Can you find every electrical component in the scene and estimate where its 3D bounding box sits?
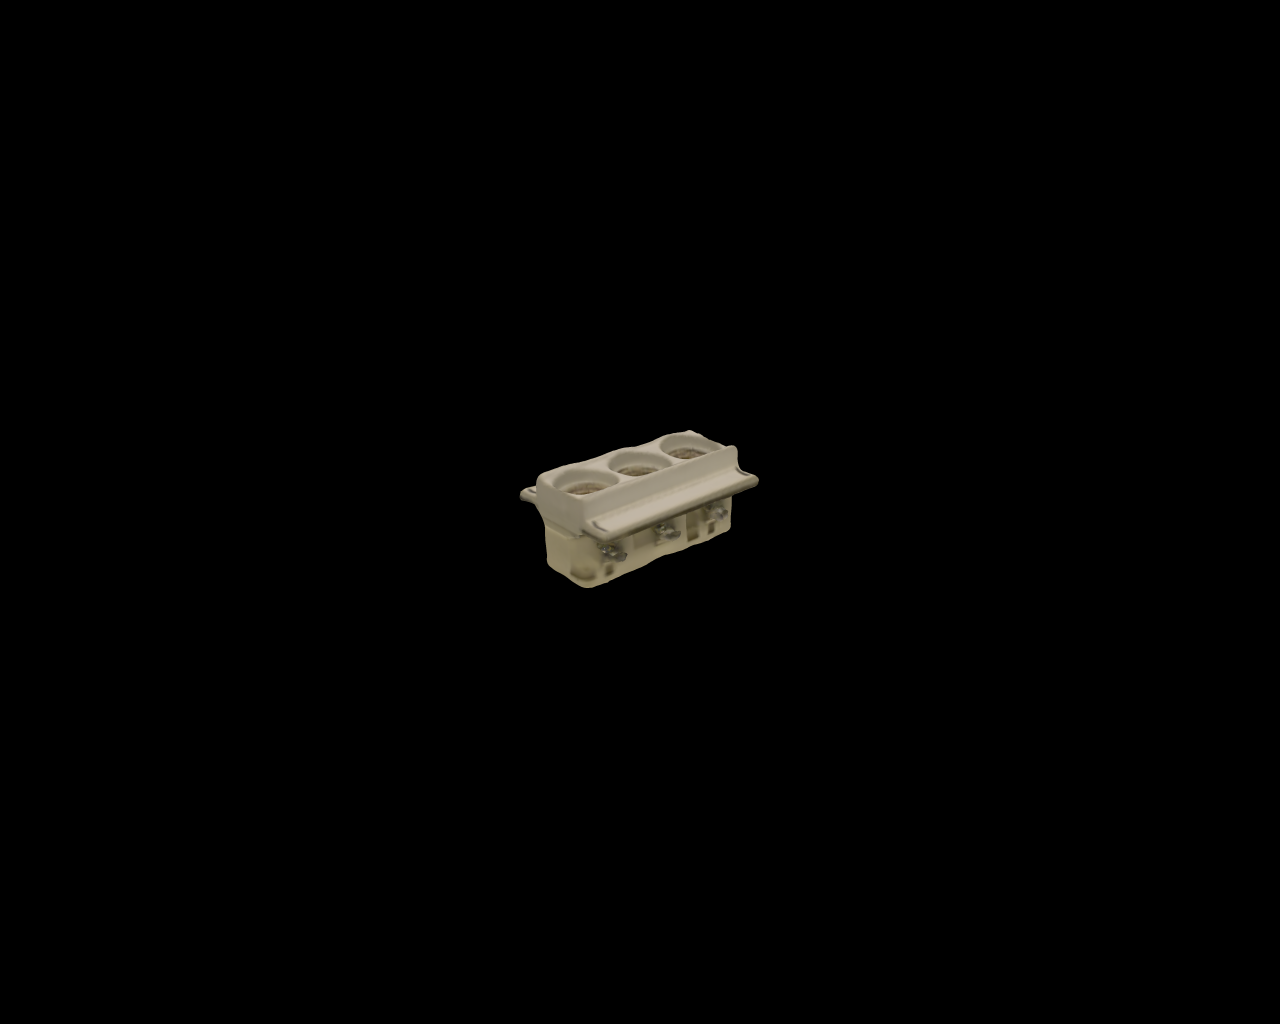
[{"bbox_3d":[0.001,-0.003,0.650,0.121,0.063,0.079,-20,32,-36],"label":"electrical component"}]
